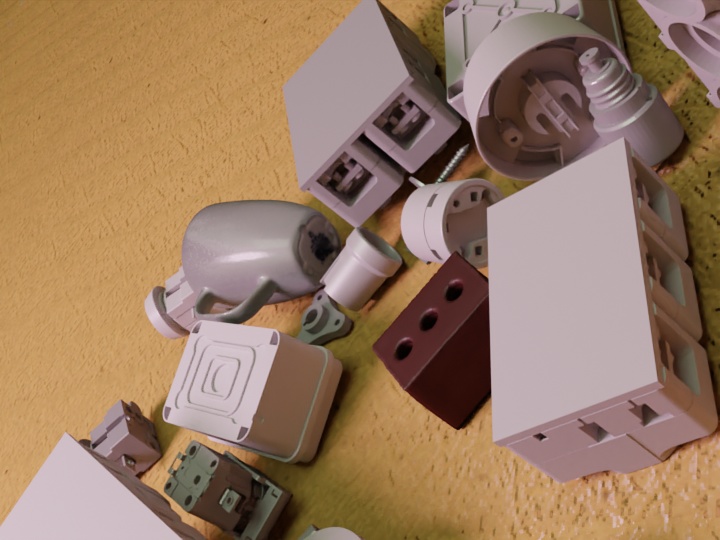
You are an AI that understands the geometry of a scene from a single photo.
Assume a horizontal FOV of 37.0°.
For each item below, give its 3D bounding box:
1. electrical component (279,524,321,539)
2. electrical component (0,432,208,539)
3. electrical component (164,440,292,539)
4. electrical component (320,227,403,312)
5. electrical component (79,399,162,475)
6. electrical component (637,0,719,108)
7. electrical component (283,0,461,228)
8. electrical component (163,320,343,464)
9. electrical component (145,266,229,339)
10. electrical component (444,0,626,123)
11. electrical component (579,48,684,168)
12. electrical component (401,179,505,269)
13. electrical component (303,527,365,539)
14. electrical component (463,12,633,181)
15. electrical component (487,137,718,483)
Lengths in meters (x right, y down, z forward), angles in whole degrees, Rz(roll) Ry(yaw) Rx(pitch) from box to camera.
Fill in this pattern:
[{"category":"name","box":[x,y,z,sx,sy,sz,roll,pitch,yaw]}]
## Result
[{"category":"electrical component","box":[-0.042,0.176,0.623,0.062,0.048,0.048,-48,33,-4]},{"category":"electrical component","box":[-0.144,0.183,0.625,0.186,0.060,0.105,21,75,51]},{"category":"electrical component","box":[-0.087,0.142,0.690,0.081,0.064,0.042,18,74,55]},{"category":"electrical component","box":[0.000,0.000,0.733,0.046,0.040,0.040,-52,33,14]},{"category":"electrical component","box":[-0.190,0.140,0.834,0.055,0.048,0.066,-41,35,5]},{"category":"electrical component","box":[0.186,-0.129,0.519,0.061,0.150,0.089,-53,34,0]},{"category":"electrical component","box":[0.006,-0.120,0.792,0.105,0.060,0.186,-44,27,18]},{"category":"electrical component","box":[-0.073,0.081,0.724,0.113,0.057,0.078,3,70,51]},{"category":"electrical component","box":[-0.141,0.025,0.877,0.055,0.048,0.066,-34,38,15]},{"category":"electrical component","box":[0.113,-0.156,0.717,0.109,0.056,0.108,-30,41,32]},{"category":"electrical component","box":[0.149,-0.091,0.602,0.040,0.078,0.040,-34,25,18]},{"category":"electrical component","box":[0.059,-0.029,0.674,0.047,0.055,0.055,6,65,57]},{"category":"electrical component","box":[-0.010,0.182,0.571,0.080,0.051,0.080,-31,40,30]},{"category":"electrical component","box":[0.110,-0.102,0.636,0.099,0.099,0.064,-43,29,16]},{"category":"electrical component","box":[0.120,0.022,0.546,0.089,0.062,0.150,-28,42,33]}]
